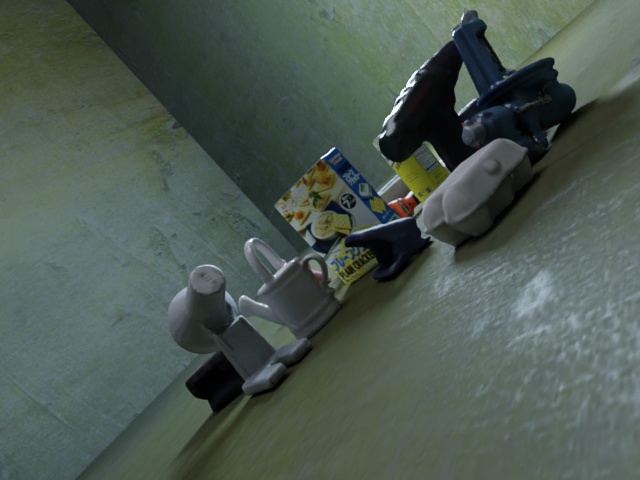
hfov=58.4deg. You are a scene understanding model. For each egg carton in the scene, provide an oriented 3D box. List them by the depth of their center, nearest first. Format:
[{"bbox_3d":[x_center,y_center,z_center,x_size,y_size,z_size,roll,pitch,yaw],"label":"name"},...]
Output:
[{"bbox_3d":[0.197,-0.061,0.719,0.150,0.069,0.107,-44,3,-26],"label":"egg carton"}]

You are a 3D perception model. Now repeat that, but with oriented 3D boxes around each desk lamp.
[{"bbox_3d":[-0.146,0.143,0.938,0.118,0.213,0.203,-44,4,-33],"label":"desk lamp"}]

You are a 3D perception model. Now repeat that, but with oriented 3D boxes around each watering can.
[{"bbox_3d":[-0.068,0.080,1.002,0.173,0.194,0.101,-43,3,-3],"label":"watering can"}]

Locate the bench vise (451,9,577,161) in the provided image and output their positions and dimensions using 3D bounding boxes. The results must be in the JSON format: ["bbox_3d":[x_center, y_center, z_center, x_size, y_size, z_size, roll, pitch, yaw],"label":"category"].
[{"bbox_3d":[0.256,-0.223,0.811,0.121,0.220,0.208,-40,4,43],"label":"bench vise"}]

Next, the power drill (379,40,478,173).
[{"bbox_3d":[0.203,-0.170,0.866,0.230,0.208,0.075,-44,3,-24],"label":"power drill"}]

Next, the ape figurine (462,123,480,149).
[{"bbox_3d":[0.282,-0.176,1.064,0.076,0.092,0.077,-43,3,-14],"label":"ape figurine"}]

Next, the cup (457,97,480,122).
[{"bbox_3d":[0.352,-0.259,1.317,0.118,0.095,0.091,-45,4,-38],"label":"cup"}]

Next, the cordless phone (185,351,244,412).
[{"bbox_3d":[-0.209,0.211,1.073,0.147,0.185,0.094,-42,3,12],"label":"cordless phone"}]

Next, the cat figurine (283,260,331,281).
[{"bbox_3d":[-0.055,0.093,1.414,0.127,0.118,0.067,-40,4,43],"label":"cat figurine"}]

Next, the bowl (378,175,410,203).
[{"bbox_3d":[0.219,-0.132,1.480,0.167,0.075,0.167,-42,3,3],"label":"bowl"}]

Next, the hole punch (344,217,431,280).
[{"bbox_3d":[0.103,0.000,0.897,0.101,0.091,0.108,-43,3,-14],"label":"hole punch"}]
